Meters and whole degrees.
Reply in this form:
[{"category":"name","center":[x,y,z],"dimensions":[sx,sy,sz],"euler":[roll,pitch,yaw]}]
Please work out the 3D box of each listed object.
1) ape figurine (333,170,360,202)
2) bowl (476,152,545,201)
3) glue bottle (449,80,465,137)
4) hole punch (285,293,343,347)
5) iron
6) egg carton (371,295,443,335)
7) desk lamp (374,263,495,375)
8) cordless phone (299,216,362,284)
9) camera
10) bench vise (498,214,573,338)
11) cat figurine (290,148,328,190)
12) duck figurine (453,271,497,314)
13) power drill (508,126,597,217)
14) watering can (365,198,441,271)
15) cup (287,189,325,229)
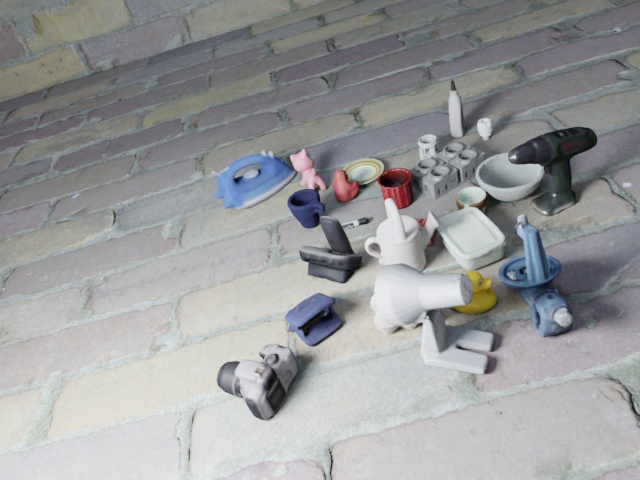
[{"category":"ape figurine","center":[0.067,-0.160,1.626],"dimensions":[0.077,0.092,0.076],"euler":[17,50,36]},{"category":"bowl","center":[0.487,-0.150,1.464],"dimensions":[0.167,0.075,0.167],"euler":[-11,39,9]},{"category":"glue bottle","center":[0.405,-0.398,1.712],"dimensions":[0.037,0.173,0.078],"euler":[0,42,21]},{"category":"hole punch","center":[-0.022,0.165,1.276],"dimensions":[0.109,0.091,0.100],"euler":[-34,41,-18]},{"category":"iron","center":[-0.203,-0.202,1.743],"dimensions":[0.258,0.142,0.118],"euler":[-30,40,-14]},{"category":"egg carton","center":[0.186,0.143,1.237],"dimensions":[0.150,0.069,0.107],"euler":[-15,39,5]},{"category":"desk lamp","center":[0.222,0.141,1.110],"dimensions":[0.202,0.214,0.118],"euler":[5,44,26]},{"category":"cordless phone","center":[0.013,0.005,1.377],"dimensions":[0.147,0.185,0.094],"euler":[7,45,28]},{"category":"camera","center":[-0.137,0.276,1.182],"dimensions":[0.136,0.101,0.143],"euler":[8,46,29]},{"category":"bench vise","center":[0.434,0.065,1.113],"dimensions":[0.121,0.220,0.206],"euler":[-30,40,-14]},{"category":"cat figurine","center":[-0.038,-0.214,1.711],"dimensions":[0.067,0.118,0.127],"euler":[-27,39,-11]},{"category":"duck figurine","center":[0.320,0.104,1.218],"dimensions":[0.104,0.086,0.077],"euler":[-6,40,15]},{"category":"power drill","center":[0.546,-0.165,1.351],"dimensions":[0.230,0.209,0.075],"euler":[-27,39,-11]},{"category":"watering can","center":[0.190,-0.017,1.326],"dimensions":[0.173,0.194,0.100],"euler":[-30,40,-14]},{"category":"cup","center":[-0.025,-0.076,1.561],"dimensions":[0.117,0.095,0.092],"euler":[18,51,37]}]
